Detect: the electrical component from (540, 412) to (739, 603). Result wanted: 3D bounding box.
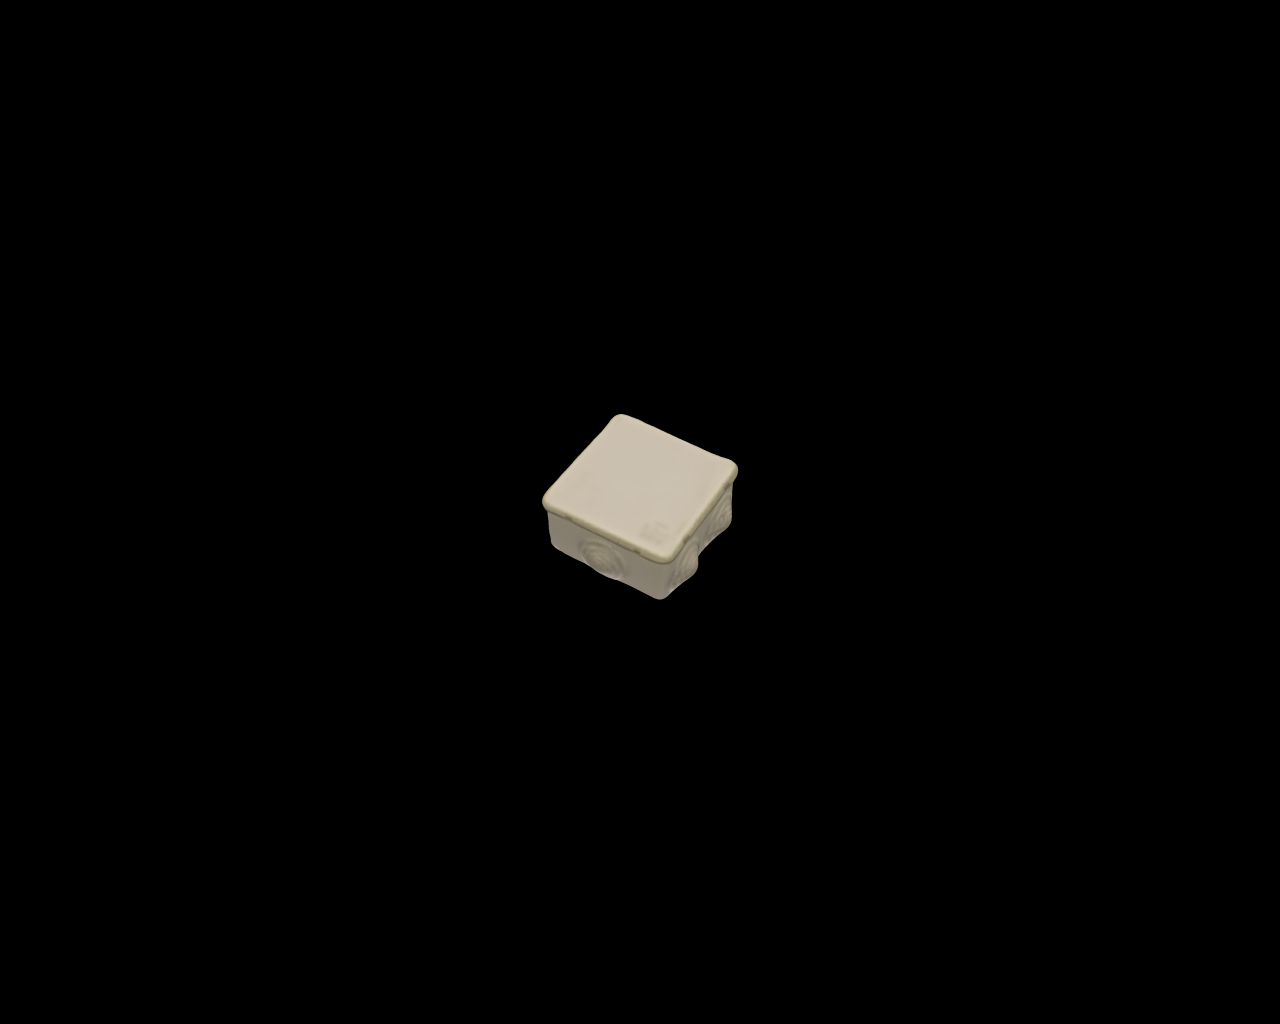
[{"bbox_3d":[0.001,-0.003,0.650,0.100,0.100,0.048,25,-36,20],"label":"electrical component"}]
